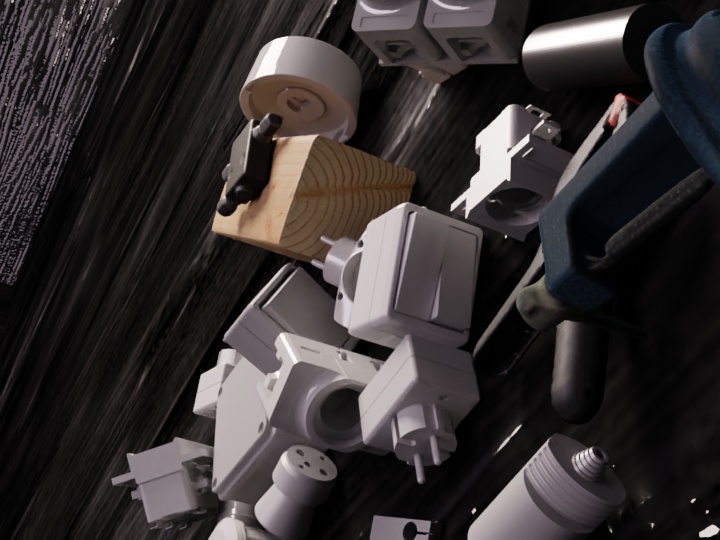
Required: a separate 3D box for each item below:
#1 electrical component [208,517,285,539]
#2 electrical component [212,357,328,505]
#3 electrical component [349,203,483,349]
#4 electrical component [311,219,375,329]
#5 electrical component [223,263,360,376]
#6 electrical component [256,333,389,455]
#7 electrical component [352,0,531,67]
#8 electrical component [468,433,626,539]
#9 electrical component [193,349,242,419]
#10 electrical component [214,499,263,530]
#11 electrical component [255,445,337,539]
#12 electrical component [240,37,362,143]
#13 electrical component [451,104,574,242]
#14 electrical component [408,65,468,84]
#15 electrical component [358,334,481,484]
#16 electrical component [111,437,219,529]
[{"bbox_3d":[-0.092,0.236,0.833,0.080,0.051,0.080,-49,32,44],"label":"electrical component"},{"bbox_3d":[-0.072,0.119,0.868,0.108,0.056,0.108,-51,30,40],"label":"electrical component"},{"bbox_3d":[0.039,0.001,0.693,0.061,0.062,0.096,-28,48,60],"label":"electrical component"},{"bbox_3d":[0.000,0.000,0.777,0.079,0.044,0.077,25,99,25],"label":"electrical component"},{"bbox_3d":[-0.042,0.051,0.812,0.061,0.096,0.061,-48,3,45],"label":"electrical component"},{"bbox_3d":[-0.016,0.085,0.721,0.050,0.089,0.055,-67,23,13],"label":"electrical component"},{"bbox_3d":[0.068,-0.240,0.748,0.105,0.060,0.186,5,74,29],"label":"electrical component"},{"bbox_3d":[0.091,0.112,0.511,0.081,0.043,0.043,-57,27,32],"label":"electrical component"},{"bbox_3d":[-0.116,0.097,1.000,0.066,0.047,0.076,-30,46,59],"label":"electrical component"},{"bbox_3d":[-0.101,0.208,0.890,0.040,0.040,0.046,-60,20,27],"label":"electrical component"},{"bbox_3d":[-0.047,0.163,0.790,0.055,0.045,0.045,-63,24,19],"label":"electrical component"},{"bbox_3d":[-0.050,-0.166,0.977,0.108,0.108,0.060,-36,35,55],"label":"electrical component"},{"bbox_3d":[0.094,-0.059,0.640,0.081,0.042,0.063,-43,32,49],"label":"electrical component"},{"bbox_3d":[0.050,-0.173,0.811,0.066,0.055,0.048,-18,56,63],"label":"electrical component"},{"bbox_3d":[0.037,0.092,0.647,0.065,0.047,0.076,-55,27,35],"label":"electrical component"},{"bbox_3d":[-0.152,0.186,0.927,0.121,0.079,0.063,59,-167,-74],"label":"electrical component"}]
